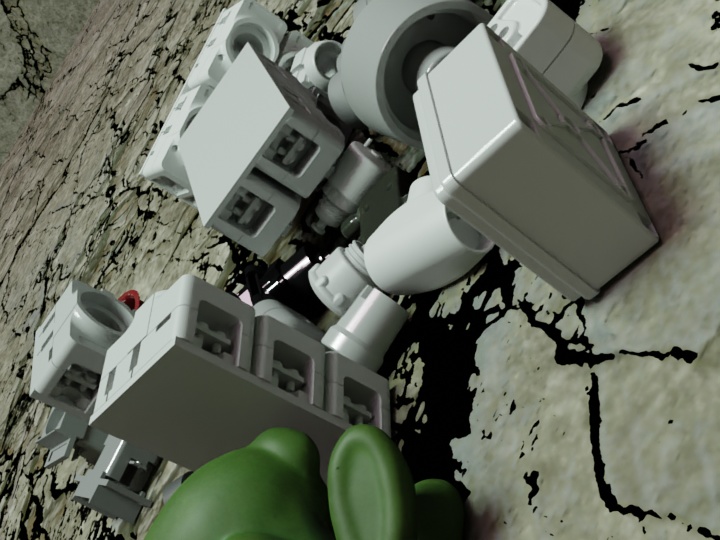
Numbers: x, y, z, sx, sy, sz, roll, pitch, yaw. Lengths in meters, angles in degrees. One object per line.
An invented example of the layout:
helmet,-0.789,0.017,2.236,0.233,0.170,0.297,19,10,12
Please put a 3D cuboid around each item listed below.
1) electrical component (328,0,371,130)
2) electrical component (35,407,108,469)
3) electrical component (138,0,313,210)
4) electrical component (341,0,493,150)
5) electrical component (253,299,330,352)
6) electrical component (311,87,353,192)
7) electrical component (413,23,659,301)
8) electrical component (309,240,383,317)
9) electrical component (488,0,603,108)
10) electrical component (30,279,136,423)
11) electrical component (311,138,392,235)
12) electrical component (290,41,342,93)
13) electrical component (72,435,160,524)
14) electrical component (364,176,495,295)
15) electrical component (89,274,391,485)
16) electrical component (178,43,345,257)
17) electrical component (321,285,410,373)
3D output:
electrical component,0.006,-0.171,0.883,0.074,0.052,0.138,-27,39,48
electrical component,-0.254,0.145,0.985,0.042,0.064,0.081,-32,36,44
electrical component,-0.110,-0.145,1.000,0.060,0.105,0.186,-7,56,58
electrical component,0.048,-0.130,0.706,0.108,0.108,0.060,-55,32,6
electrical component,-0.063,0.075,0.734,0.095,0.054,0.059,-58,26,1
electrical component,-0.044,-0.109,0.915,0.064,0.042,0.081,-11,52,56
electrical component,0.087,-0.055,0.549,0.056,0.109,0.108,-42,30,24
electrical component,0.000,0.000,0.718,0.062,0.048,0.048,-45,28,10
electrical component,0.097,-0.112,0.650,0.095,0.059,0.053,-52,26,14
electrical component,-0.156,0.076,0.787,0.061,0.150,0.089,-53,26,15
electrical component,-0.009,-0.059,0.801,0.078,0.040,0.040,-51,27,16
electrical component,-0.036,-0.178,0.974,0.055,0.048,0.066,-21,50,59
electrical component,-0.198,0.170,0.886,0.081,0.042,0.063,-12,48,56
electrical component,0.046,-0.032,0.670,0.077,0.043,0.079,-29,38,46
electrical component,-0.066,0.074,0.628,0.089,0.150,0.061,-41,32,32
electrical component,-0.080,-0.097,0.846,0.105,0.060,0.186,-52,27,12
electrical component,0.005,0.038,0.674,0.046,0.040,0.040,-55,25,-6
